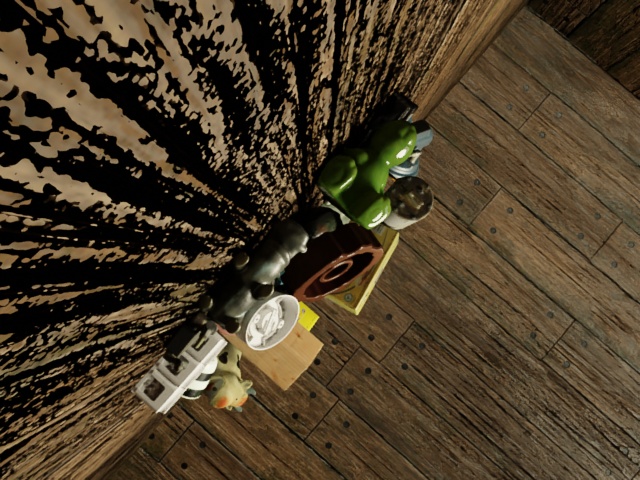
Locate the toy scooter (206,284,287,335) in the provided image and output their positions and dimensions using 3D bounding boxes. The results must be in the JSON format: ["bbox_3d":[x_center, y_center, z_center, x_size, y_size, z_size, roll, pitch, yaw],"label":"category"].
[{"bbox_3d":[-0.131,0.117,0.951,0.184,0.075,0.135,-18,-175,-42],"label":"toy scooter"}]

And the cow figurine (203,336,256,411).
[{"bbox_3d":[-0.197,0.267,1.094,0.085,0.127,0.195,-54,-162,17],"label":"cow figurine"}]

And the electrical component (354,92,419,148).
[{"bbox_3d":[0.112,-0.195,0.919,0.119,0.048,0.075,-51,177,17],"label":"electrical component"}]

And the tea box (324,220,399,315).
[{"bbox_3d":[0.070,0.044,1.018,0.169,0.098,0.068,-58,166,-10],"label":"tea box"}]

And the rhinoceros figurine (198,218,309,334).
[{"bbox_3d":[-0.091,0.051,0.776,0.190,0.073,0.112,-49,177,4],"label":"rhinoceros figurine"}]

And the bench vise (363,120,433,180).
[{"bbox_3d":[0.126,-0.152,1.089,0.223,0.129,0.240,-41,169,-45],"label":"bench vise"}]

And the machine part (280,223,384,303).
[{"bbox_3d":[0.019,0.039,0.894,0.179,0.056,0.179,-29,160,-11],"label":"machine part"}]

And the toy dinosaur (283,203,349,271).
[{"bbox_3d":[-0.007,-0.006,1.074,0.192,0.131,0.404,-61,174,-5],"label":"toy dinosaur"}]

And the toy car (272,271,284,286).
[{"bbox_3d":[-0.087,0.105,1.195,0.109,0.103,0.162,-52,-167,24],"label":"toy car"}]

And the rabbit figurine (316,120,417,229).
[{"bbox_3d":[0.088,-0.112,0.855,0.170,0.121,0.159,-46,-176,-2],"label":"rabbit figurine"}]

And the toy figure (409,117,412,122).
[{"bbox_3d":[0.171,-0.241,1.268,0.154,0.057,0.064,-50,-143,-7],"label":"toy figure"}]

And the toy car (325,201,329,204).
[{"bbox_3d":[0.031,-0.059,1.343,0.056,0.073,0.201,-47,178,-39],"label":"toy car"}]

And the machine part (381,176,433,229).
[{"bbox_3d":[0.146,-0.063,0.953,0.079,0.079,0.243,-49,178,-2],"label":"machine part"}]

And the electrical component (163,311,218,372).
[{"bbox_3d":[-0.195,0.152,0.809,0.102,0.045,0.078,-49,176,11],"label":"electrical component"}]
